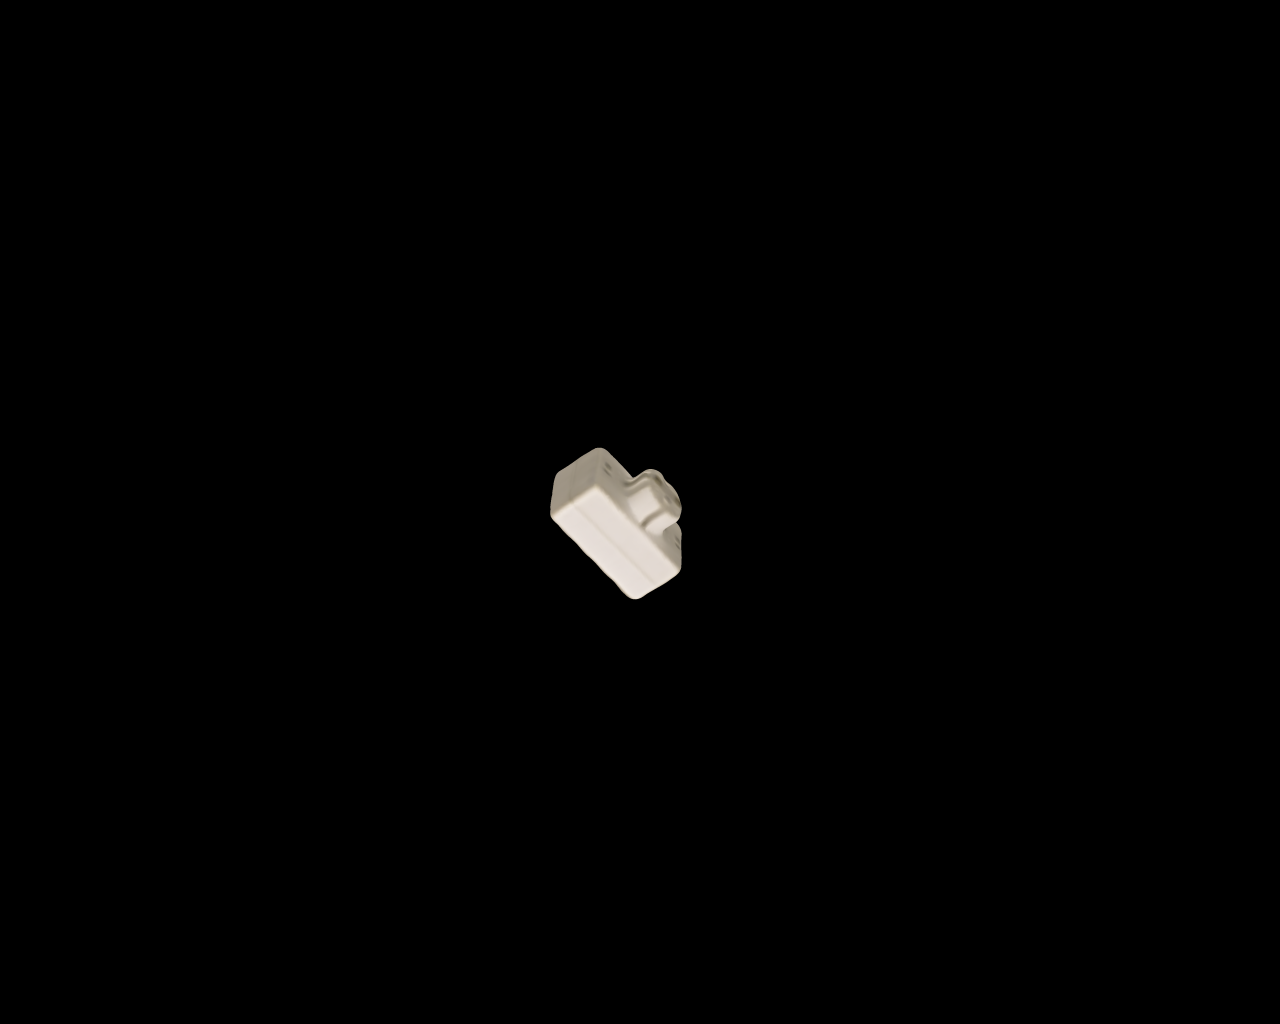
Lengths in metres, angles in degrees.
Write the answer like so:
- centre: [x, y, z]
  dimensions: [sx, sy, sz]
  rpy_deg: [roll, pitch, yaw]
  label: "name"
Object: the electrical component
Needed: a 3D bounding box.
- centre: [0.001, -0.003, 0.650]
  dimensions: [0.075, 0.083, 0.047]
  rpy_deg: [-33, 28, 20]
  label: "electrical component"
